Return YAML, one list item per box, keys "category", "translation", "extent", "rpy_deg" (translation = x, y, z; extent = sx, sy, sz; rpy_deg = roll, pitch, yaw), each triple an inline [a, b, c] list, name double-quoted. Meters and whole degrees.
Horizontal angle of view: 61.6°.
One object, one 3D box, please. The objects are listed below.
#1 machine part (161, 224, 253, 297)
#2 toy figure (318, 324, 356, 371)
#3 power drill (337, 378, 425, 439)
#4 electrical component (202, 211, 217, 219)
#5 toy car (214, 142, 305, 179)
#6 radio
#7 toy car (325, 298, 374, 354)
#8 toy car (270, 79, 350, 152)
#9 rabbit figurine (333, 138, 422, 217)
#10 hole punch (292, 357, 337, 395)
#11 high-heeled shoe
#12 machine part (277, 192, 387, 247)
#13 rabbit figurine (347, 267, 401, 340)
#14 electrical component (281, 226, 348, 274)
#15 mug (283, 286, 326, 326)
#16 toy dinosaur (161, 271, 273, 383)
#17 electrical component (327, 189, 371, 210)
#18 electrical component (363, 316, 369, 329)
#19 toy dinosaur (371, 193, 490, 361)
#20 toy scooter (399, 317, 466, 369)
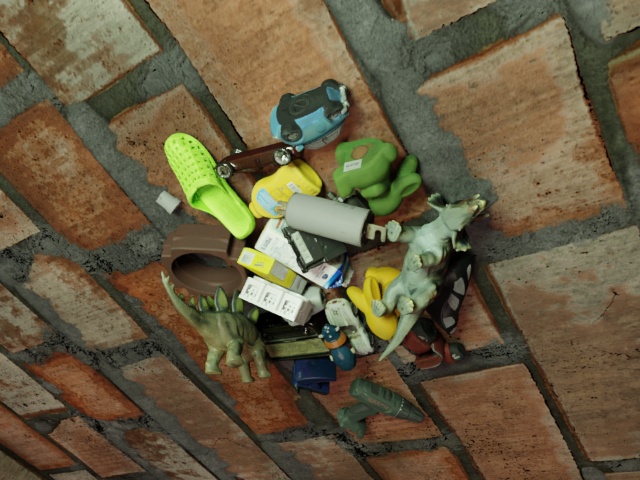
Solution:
- category: "machine part"
  translation: [-0.267, 0.051, 1.308]
  extent: [0.202, 0.087, 0.200]
  rpy_deg: [1, 142, 5]
- category: "toy figure"
  translation: [0.043, 0.267, 1.367]
  extent: [0.058, 0.064, 0.154]
  rpy_deg: [27, 148, 59]
- category: "power drill"
  translation: [0.162, 0.511, 1.585]
  extent: [0.232, 0.086, 0.207]
  rpy_deg: [33, 133, -10]
- category: "electrical component"
  translation: [-0.231, -0.072, 1.265]
  extent: [0.094, 0.021, 0.063]
  rpy_deg: [15, 131, 4]
- category: "toy car"
  translation: [-0.125, -0.168, 1.112]
  extent: [0.202, 0.089, 0.053]
  rpy_deg: [-11, 120, 22]
- category: "radio"
  translation: [-0.079, 0.254, 1.450]
  extent: [0.230, 0.073, 0.131]
  rpy_deg: [-13, 123, 24]
- category: "toy car"
  translation: [0.079, 0.230, 1.396]
  extent: [0.074, 0.056, 0.201]
  rpy_deg: [-13, 123, 25]
- category: "toy car"
  translation: [-0.010, -0.230, 1.032]
  extent: [0.162, 0.109, 0.102]
  rpy_deg: [-20, 144, 15]
- category: "rabbit figurine"
  translation: [0.123, -0.123, 1.081]
  extent: [0.159, 0.121, 0.170]
  rpy_deg: [-19, 135, 18]
- category: "hole punch"
  translation: [-0.013, 0.350, 1.477]
  extent: [0.116, 0.142, 0.092]
  rpy_deg: [16, 134, -15]
- category: "high-heeled shoe"
  translation: [0.317, 0.129, 1.260]
  extent: [0.145, 0.086, 0.248]
  rpy_deg: [-40, 141, -2]
- category: "machine part"
  translation: [0.019, -0.043, 1.087]
  extent: [0.243, 0.079, 0.079]
  rpy_deg: [15, 132, 22]
- category: "rabbit figurine"
  translation: [0.149, 0.142, 1.230]
  extent: [0.162, 0.173, 0.122]
  rpy_deg: [39, 132, -21]
- category: "electrical component"
  translation: [-0.002, -0.004, 1.182]
  extent: [0.115, 0.134, 0.058]
  rpy_deg: [65, 164, -2]
- category: "mug"
  translation: [-0.042, 0.162, 1.350]
  extent: [0.107, 0.110, 0.080]
  rpy_deg: [-17, 124, 13]
- category: "toy dinosaur"
  translation: [-0.224, 0.218, 1.275]
  extent: [0.105, 0.198, 0.470]
  rpy_deg: [-19, 148, 14]
- category: "electrical component"
  translation: [0.070, -0.073, 1.161]
  extent: [0.078, 0.045, 0.102]
  rpy_deg: [-25, 117, 30]
- category: "electrical component"
  translation: [0.143, 0.189, 1.351]
  extent: [0.119, 0.048, 0.075]
  rpy_deg: [34, 128, -14]
- category: "toy dinosaur"
  translation: [0.217, 0.063, 1.116]
  extent: [0.131, 0.192, 0.404]
  rpy_deg: [44, 133, 39]
- category: "toy scooter"
  translation: [0.266, 0.275, 1.369]
  extent: [0.184, 0.075, 0.135]
  rpy_deg: [35, 130, -19]
